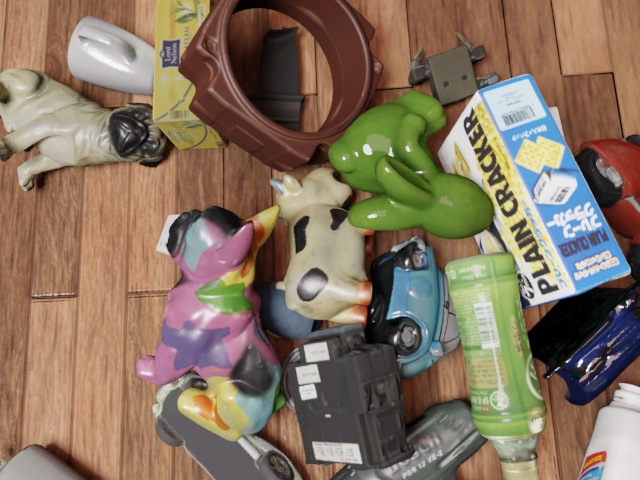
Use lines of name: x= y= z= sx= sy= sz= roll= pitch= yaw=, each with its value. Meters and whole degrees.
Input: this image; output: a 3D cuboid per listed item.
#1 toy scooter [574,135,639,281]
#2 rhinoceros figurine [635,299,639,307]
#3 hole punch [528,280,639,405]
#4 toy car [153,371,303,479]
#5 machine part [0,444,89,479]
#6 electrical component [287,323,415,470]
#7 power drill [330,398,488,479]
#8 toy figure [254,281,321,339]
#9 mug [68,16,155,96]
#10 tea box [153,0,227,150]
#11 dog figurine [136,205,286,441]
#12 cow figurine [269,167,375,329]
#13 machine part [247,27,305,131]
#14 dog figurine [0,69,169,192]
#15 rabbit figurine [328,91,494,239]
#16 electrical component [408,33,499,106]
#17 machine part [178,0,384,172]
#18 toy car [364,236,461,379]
toy scooter: x=0.380 y=-0.050 z=0.609 sx=0.135 sy=0.075 sz=0.184 roll=-29 pitch=81 yaw=-2
rhinoceros figurine: x=0.418 y=0.132 z=0.570 sx=0.112 sy=0.073 sz=0.190 roll=-30 pitch=78 yaw=-3
hole punch: x=0.292 y=0.115 z=0.566 sx=0.142 sy=0.116 sz=0.092 roll=-40 pitch=87 yaw=-4
toy car: x=-0.104 y=0.230 z=0.596 sx=0.202 sy=0.056 sz=0.073 roll=41 pitch=103 yaw=12
machine part: x=-0.274 y=0.302 z=0.588 sx=0.243 sy=0.079 sz=0.079 roll=30 pitch=82 yaw=9
electrical component: x=0.026 y=0.153 z=0.536 sx=0.058 sy=0.115 sz=0.134 roll=-3 pitch=79 yaw=-42
power drill: x=0.116 y=0.299 z=0.564 sx=0.232 sy=0.086 sz=0.207 roll=-41 pitch=71 yaw=-7
toy figure: x=-0.075 y=0.073 z=0.629 sx=0.155 sy=0.057 sz=0.064 roll=17 pitch=75 yaw=12
mug: x=-0.252 y=-0.233 z=0.682 sx=0.107 sy=0.109 sz=0.081 roll=19 pitch=78 yaw=-5
tea box: x=-0.158 y=-0.208 z=0.670 sx=0.068 sy=0.098 sz=0.169 roll=-3 pitch=77 yaw=3
dog figurine: x=-0.086 y=0.071 z=0.545 sx=0.192 sy=0.108 sz=0.219 roll=35 pitch=114 yaw=7
cow figurine: x=-0.001 y=-0.002 z=0.609 sx=0.127 sy=0.085 sz=0.195 roll=6 pitch=54 yaw=-1
machine part: x=-0.056 y=-0.207 z=0.693 sx=0.084 sy=0.039 sz=0.139 roll=4 pitch=81 yaw=10
dog figurine: x=-0.300 y=-0.160 z=0.682 sx=0.191 sy=0.121 sz=0.172 roll=-15 pitch=81 yaw=-13
rabbit figurine: x=0.102 y=-0.067 z=0.563 sx=0.159 sy=0.121 sz=0.170 roll=-17 pitch=51 yaw=-43
electrical component: x=0.163 y=-0.213 z=0.676 sx=0.102 sy=0.045 sz=0.078 roll=-26 pitch=106 yaw=2
machine part: x=-0.039 y=-0.196 z=0.612 sx=0.201 sy=0.087 sz=0.201 roll=33 pitch=71 yaw=-23
toy car: x=0.105 y=0.084 z=0.598 sx=0.103 sy=0.109 sz=0.161 roll=20 pitch=68 yaw=-16
